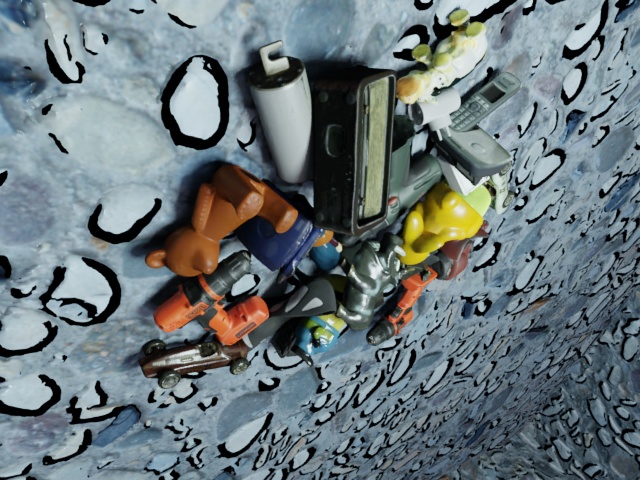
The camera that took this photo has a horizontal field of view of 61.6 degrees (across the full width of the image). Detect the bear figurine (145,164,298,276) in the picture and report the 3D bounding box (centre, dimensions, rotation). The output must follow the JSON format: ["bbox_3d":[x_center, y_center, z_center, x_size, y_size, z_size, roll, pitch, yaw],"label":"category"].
[{"bbox_3d":[-0.149,-0.008,0.775,0.196,0.132,0.120,-53,145,7],"label":"bear figurine"}]

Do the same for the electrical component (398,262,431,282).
[{"bbox_3d":[0.183,0.065,1.124,0.102,0.045,0.078,13,142,-41],"label":"electrical component"}]

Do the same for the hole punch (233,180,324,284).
[{"bbox_3d":[-0.067,-0.020,0.848,0.092,0.116,0.142,25,110,-42],"label":"hole punch"}]

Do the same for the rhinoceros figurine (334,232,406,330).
[{"bbox_3d":[0.090,0.073,0.976,0.112,0.073,0.190,24,89,-12],"label":"rhinoceros figurine"}]

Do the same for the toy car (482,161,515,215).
[{"bbox_3d":[0.363,-0.129,1.130,0.056,0.074,0.201,-39,143,-3],"label":"toy car"}]

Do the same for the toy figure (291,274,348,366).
[{"bbox_3d":[0.008,0.149,1.036,0.180,0.082,0.089,-53,130,-12],"label":"toy figure"}]

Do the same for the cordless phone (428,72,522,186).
[{"bbox_3d":[0.299,-0.200,0.943,0.184,0.147,0.088,-40,151,3],"label":"cordless phone"}]

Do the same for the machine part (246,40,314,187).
[{"bbox_3d":[-0.043,-0.162,0.747,0.079,0.079,0.243,-31,143,-12],"label":"machine part"}]

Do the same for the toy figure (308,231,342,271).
[{"bbox_3d":[-0.003,-0.001,0.960,0.064,0.058,0.154,-30,141,-5],"label":"toy figure"}]

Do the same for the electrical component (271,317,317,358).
[{"bbox_3d":[-0.025,0.182,1.129,0.115,0.058,0.134,0,128,-43],"label":"electrical component"}]

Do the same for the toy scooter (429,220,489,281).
[{"bbox_3d":[0.329,0.010,1.246,0.135,0.075,0.183,-16,132,-30],"label":"toy scooter"}]

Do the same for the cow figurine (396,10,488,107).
[{"bbox_3d":[0.191,-0.269,0.852,0.167,0.068,0.098,-43,149,5],"label":"cow figurine"}]

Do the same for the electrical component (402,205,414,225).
[{"bbox_3d":[0.201,-0.046,1.120,0.063,0.021,0.094,-51,142,14],"label":"electrical component"}]

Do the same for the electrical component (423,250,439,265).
[{"bbox_3d":[0.212,0.018,1.151,0.075,0.048,0.119,-32,150,34],"label":"electrical component"}]

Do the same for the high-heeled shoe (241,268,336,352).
[{"bbox_3d":[-0.063,0.159,1.000,0.086,0.145,0.248,11,118,-45],"label":"high-heeled shoe"}]

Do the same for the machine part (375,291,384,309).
[{"bbox_3d":[0.121,0.100,1.187,0.084,0.039,0.138,-29,140,-22],"label":"machine part"}]

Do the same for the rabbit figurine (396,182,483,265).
[{"bbox_3d":[0.211,-0.015,1.019,0.173,0.122,0.162,-45,173,17],"label":"rabbit figurine"}]

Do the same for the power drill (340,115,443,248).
[{"bbox_3d":[0.112,-0.102,0.940,0.232,0.086,0.207,-35,139,-9],"label":"power drill"}]

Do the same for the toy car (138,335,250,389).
[{"bbox_3d":[-0.219,0.207,0.962,0.202,0.089,0.053,1,129,-40],"label":"toy car"}]

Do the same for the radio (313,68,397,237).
[{"bbox_3d":[0.049,-0.127,0.775,0.131,0.073,0.229,-32,127,-55],"label":"radio"}]
